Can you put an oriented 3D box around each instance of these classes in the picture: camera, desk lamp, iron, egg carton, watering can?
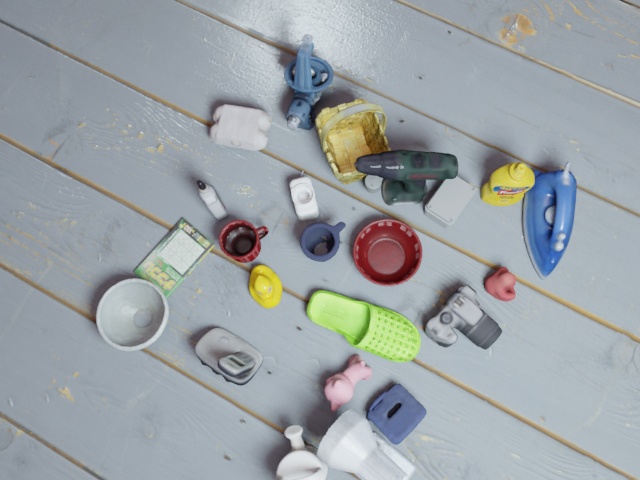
[{"bbox_3d":[0.326,0.190,1.276,0.136,0.101,0.143,41,82,12],"label":"camera"},{"bbox_3d":[0.101,0.444,1.166,0.203,0.213,0.118,37,81,11],"label":"desk lamp"},{"bbox_3d":[0.537,-0.047,1.303,0.118,0.141,0.258,6,76,5],"label":"iron"},{"bbox_3d":[-0.199,-0.281,1.436,0.150,0.069,0.107,9,77,5],"label":"egg carton"},{"bbox_3d":[-0.043,0.476,1.175,0.101,0.194,0.172,-31,76,-5],"label":"watering can"}]

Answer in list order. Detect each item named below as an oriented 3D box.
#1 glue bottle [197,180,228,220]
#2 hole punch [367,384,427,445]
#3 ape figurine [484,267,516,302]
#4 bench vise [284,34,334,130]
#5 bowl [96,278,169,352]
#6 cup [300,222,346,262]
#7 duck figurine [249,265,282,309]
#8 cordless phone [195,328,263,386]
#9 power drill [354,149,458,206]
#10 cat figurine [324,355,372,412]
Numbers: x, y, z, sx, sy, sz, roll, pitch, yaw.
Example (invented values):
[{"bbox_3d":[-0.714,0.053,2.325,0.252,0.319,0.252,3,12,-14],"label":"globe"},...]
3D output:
[{"bbox_3d":[-0.259,-0.104,1.342,0.037,0.173,0.078,-29,76,-4],"label":"glue bottle"},{"bbox_3d":[0.163,0.377,1.242,0.101,0.091,0.109,44,82,12],"label":"hole punch"},{"bbox_3d":[0.417,0.097,1.299,0.076,0.092,0.078,8,77,5],"label":"ape figurine"},{"bbox_3d":[-0.027,-0.374,1.373,0.121,0.220,0.207,-2,76,3],"label":"bench vise"},{"bbox_3d":[-0.425,0.177,1.331,0.167,0.075,0.167,-1,76,3],"label":"bowl"},{"bbox_3d":[0.012,0.005,1.341,0.118,0.095,0.091,-39,77,-7],"label":"cup"},{"bbox_3d":[-0.131,0.104,1.328,0.077,0.086,0.104,-19,76,-2],"label":"duck figurine"},{"bbox_3d":[-0.208,0.252,1.244,0.147,0.185,0.094,28,79,10],"label":"cordless phone"},{"bbox_3d":[0.192,-0.146,1.311,0.229,0.208,0.075,-5,76,2],"label":"power drill"},{"bbox_3d":[0.057,0.310,1.251,0.067,0.118,0.128,42,82,12],"label":"cat figurine"}]
